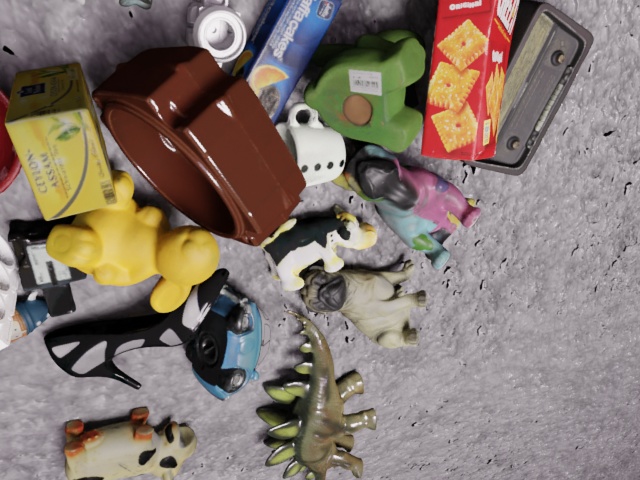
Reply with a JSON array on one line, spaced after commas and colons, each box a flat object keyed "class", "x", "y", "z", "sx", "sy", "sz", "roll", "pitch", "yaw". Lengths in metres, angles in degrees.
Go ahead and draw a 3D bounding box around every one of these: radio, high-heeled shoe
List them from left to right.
[{"class": "high-heeled shoe", "x": -0.243, "y": 0.096, "z": 0.709, "sx": 0.145, "sy": 0.086, "sz": 0.248, "roll": 39, "pitch": 99, "yaw": -13}, {"class": "radio", "x": 0.283, "y": -0.212, "z": 0.779, "sx": 0.131, "sy": 0.073, "sz": 0.229, "roll": 11, "pitch": 114, "yaw": -30}]

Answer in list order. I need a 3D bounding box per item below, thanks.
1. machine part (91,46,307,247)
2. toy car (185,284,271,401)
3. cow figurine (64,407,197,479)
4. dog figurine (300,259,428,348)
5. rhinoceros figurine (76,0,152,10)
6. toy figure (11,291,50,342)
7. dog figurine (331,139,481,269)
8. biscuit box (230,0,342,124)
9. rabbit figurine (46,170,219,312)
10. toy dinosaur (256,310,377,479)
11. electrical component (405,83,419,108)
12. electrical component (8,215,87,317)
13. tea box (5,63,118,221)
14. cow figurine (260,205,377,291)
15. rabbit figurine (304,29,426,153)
[{"class": "machine part", "x": -0.128, "y": -0.093, "z": 0.564, "sx": 0.087, "sy": 0.202, "sz": 0.200, "roll": -50, "pitch": 132, "yaw": -22}, {"class": "toy car", "x": -0.124, "y": 0.144, "z": 0.792, "sx": 0.103, "sy": 0.109, "sz": 0.161, "roll": -2, "pitch": 111, "yaw": -50}, {"class": "cow figurine", "x": -0.287, "y": 0.330, "z": 0.828, "sx": 0.195, "sy": 0.086, "sz": 0.127, "roll": -3, "pitch": 114, "yaw": -27}, {"class": "dog figurine", "x": 0.057, "y": 0.111, "z": 0.866, "sx": 0.191, "sy": 0.121, "sz": 0.172, "roll": 0, "pitch": 117, "yaw": -10}, {"class": "rhinoceros figurine", "x": -0.172, "y": -0.285, "z": 0.520, "sx": 0.190, "sy": 0.073, "sz": 0.112, "roll": -18, "pitch": 136, "yaw": -17}, {"class": "toy figure", "x": -0.408, "y": 0.103, "z": 0.649, "sx": 0.154, "sy": 0.058, "sz": 0.064, "roll": -7, "pitch": 160, "yaw": -24}, {"class": "dog figurine", "x": 0.113, "y": -0.071, "z": 0.772, "sx": 0.219, "sy": 0.191, "sz": 0.108, "roll": 37, "pitch": 104, "yaw": -3}, {"class": "biscuit box", "x": -0.057, "y": -0.206, "z": 0.626, "sx": 0.062, "sy": 0.059, "sz": 0.202, "roll": 22, "pitch": 108, "yaw": -34}, {"class": "rabbit figurine", "x": -0.194, "y": 0.018, "z": 0.620, "sx": 0.173, "sy": 0.122, "sz": 0.162, "roll": 7, "pitch": 141, "yaw": 15}, {"class": "toy dinosaur", "x": -0.006, "y": 0.309, "z": 0.943, "sx": 0.198, "sy": 0.105, "sz": 0.470, "roll": -6, "pitch": 117, "yaw": -19}, {"class": "electrical component", "x": 0.101, "y": -0.191, "z": 0.736, "sx": 0.063, "sy": 0.021, "sz": 0.093, "roll": -28, "pitch": 128, "yaw": -7}, {"class": "electrical component", "x": -0.322, "y": 0.031, "z": 0.649, "sx": 0.075, "sy": 0.048, "sz": 0.119, "roll": -14, "pitch": 124, "yaw": -18}, {"class": "tea box", "x": -0.251, "y": -0.103, "z": 0.525, "sx": 0.068, "sy": 0.170, "sz": 0.098, "roll": -17, "pitch": 124, "yaw": -18}, {"class": "cow figurine", "x": -0.001, "y": -0.004, "z": 0.776, "sx": 0.167, "sy": 0.068, "sz": 0.098, "roll": -26, "pitch": 121, "yaw": -11}, {"class": "rabbit figurine", "x": 0.064, "y": -0.192, "z": 0.646, "sx": 0.170, "sy": 0.159, "sz": 0.121, "roll": -55, "pitch": 140, "yaw": -42}]
